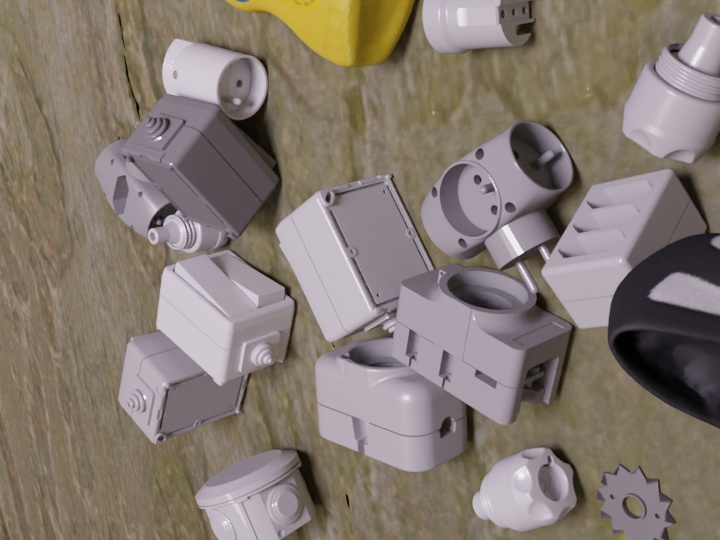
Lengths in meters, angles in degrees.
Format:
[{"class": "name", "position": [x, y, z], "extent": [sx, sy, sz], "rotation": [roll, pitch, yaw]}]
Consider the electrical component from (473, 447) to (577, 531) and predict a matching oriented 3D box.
[{"class": "electrical component", "position": [0.090, 0.128, 0.616], "extent": [0.062, 0.043, 0.043], "rotation": [-35, 77, 49]}]

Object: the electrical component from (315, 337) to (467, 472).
[{"class": "electrical component", "position": [0.018, 0.079, 0.668], "extent": [0.095, 0.054, 0.059], "rotation": [13, 113, 44]}]

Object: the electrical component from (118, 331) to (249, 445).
[{"class": "electrical component", "position": [-0.139, 0.081, 0.807], "extent": [0.061, 0.096, 0.061], "rotation": [41, 130, 32]}]

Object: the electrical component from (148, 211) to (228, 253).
[{"class": "electrical component", "position": [-0.125, -0.029, 0.780], "extent": [0.035, 0.061, 0.035], "rotation": [12, 108, 42]}]

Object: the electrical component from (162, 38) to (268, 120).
[{"class": "electrical component", "position": [-0.106, -0.132, 0.735], "extent": [0.081, 0.043, 0.043], "rotation": [23, 120, 41]}]

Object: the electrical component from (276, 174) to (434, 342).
[{"class": "electrical component", "position": [0.000, 0.000, 0.654], "extent": [0.061, 0.062, 0.096], "rotation": [-34, 78, 48]}]

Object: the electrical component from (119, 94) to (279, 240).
[{"class": "electrical component", "position": [-0.108, -0.076, 0.719], "extent": [0.062, 0.061, 0.096], "rotation": [19, 158, 42]}]

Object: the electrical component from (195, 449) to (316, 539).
[{"class": "electrical component", "position": [-0.075, 0.167, 0.783], "extent": [0.080, 0.080, 0.051], "rotation": [-18, 96, 49]}]

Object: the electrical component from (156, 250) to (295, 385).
[{"class": "electrical component", "position": [-0.092, 0.032, 0.765], "extent": [0.096, 0.062, 0.061], "rotation": [36, 127, 34]}]

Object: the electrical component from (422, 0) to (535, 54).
[{"class": "electrical component", "position": [0.062, -0.133, 0.557], "extent": [0.046, 0.040, 0.040], "rotation": [8, 110, 39]}]

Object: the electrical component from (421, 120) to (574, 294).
[{"class": "electrical component", "position": [0.080, -0.026, 0.571], "extent": [0.077, 0.044, 0.079], "rotation": [-39, 75, 47]}]

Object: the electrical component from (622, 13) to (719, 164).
[{"class": "electrical component", "position": [0.147, -0.083, 0.479], "extent": [0.043, 0.043, 0.062], "rotation": [42, 130, 30]}]

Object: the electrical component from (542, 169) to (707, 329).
[{"class": "electrical component", "position": [0.135, 0.004, 0.513], "extent": [0.047, 0.065, 0.076], "rotation": [-10, 125, 48]}]

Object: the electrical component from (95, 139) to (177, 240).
[{"class": "electrical component", "position": [-0.160, -0.074, 0.814], "extent": [0.077, 0.043, 0.079], "rotation": [46, 133, 27]}]

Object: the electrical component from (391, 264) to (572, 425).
[{"class": "electrical component", "position": [0.067, 0.036, 0.603], "extent": [0.089, 0.050, 0.055], "rotation": [30, 124, 38]}]
